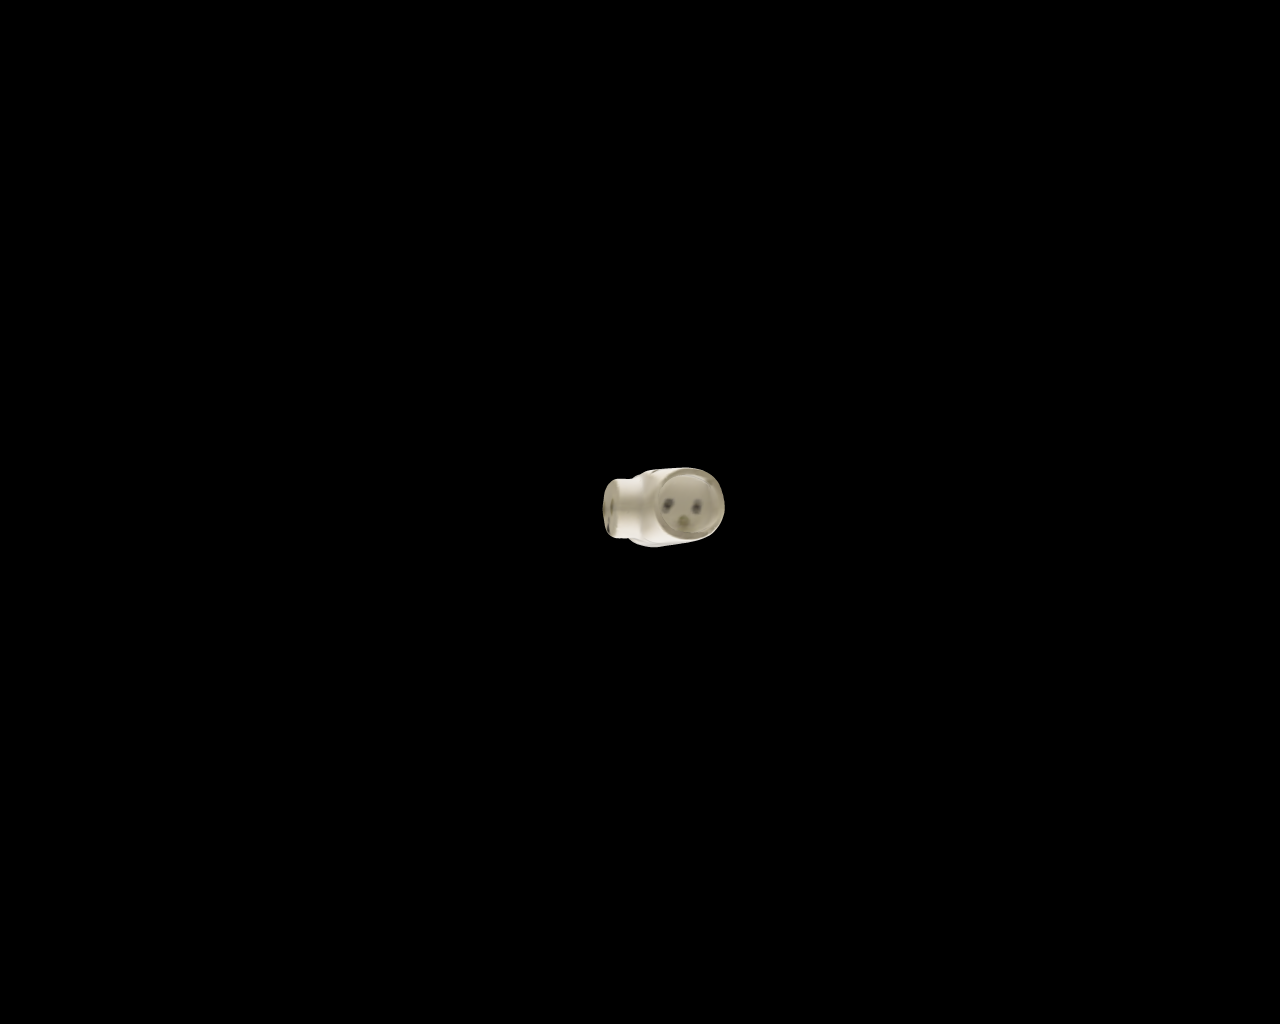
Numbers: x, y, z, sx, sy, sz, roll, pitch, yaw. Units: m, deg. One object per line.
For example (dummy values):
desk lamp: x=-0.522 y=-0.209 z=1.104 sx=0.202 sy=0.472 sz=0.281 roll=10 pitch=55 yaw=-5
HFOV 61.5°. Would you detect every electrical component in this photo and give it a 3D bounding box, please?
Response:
electrical component: x=0.001 y=-0.003 z=0.650 sx=0.079 sy=0.043 sz=0.077 roll=1 pitch=-5 yaw=-15
